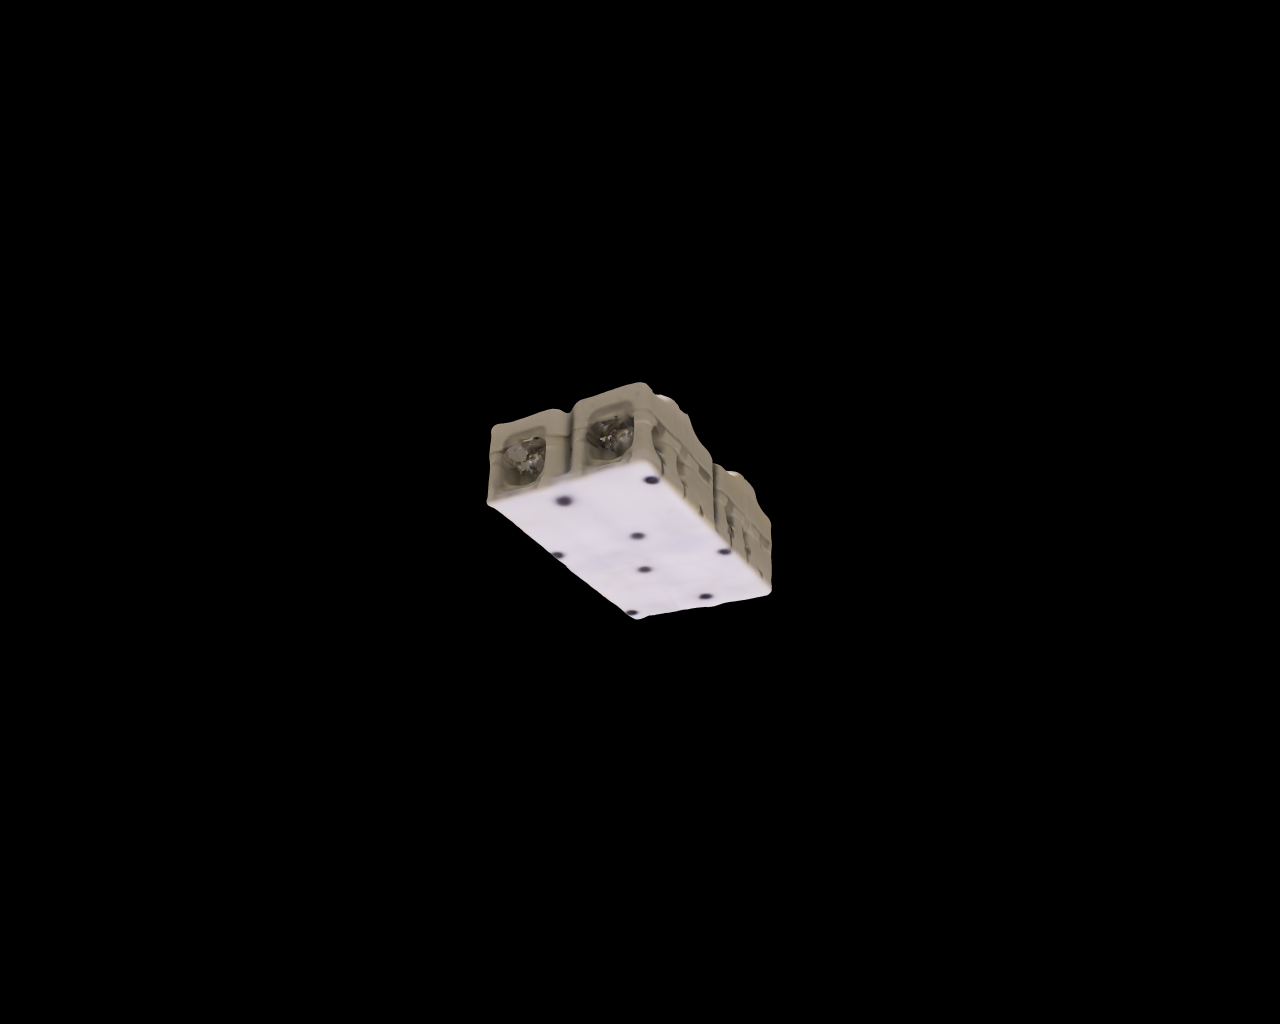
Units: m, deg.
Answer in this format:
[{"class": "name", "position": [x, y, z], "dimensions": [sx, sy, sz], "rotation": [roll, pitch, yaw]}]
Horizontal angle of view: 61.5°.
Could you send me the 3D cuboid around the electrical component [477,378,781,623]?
[{"class": "electrical component", "position": [0.001, -0.003, 0.650], "dimensions": [0.105, 0.060, 0.186], "rotation": [-14, -32, 24]}]
